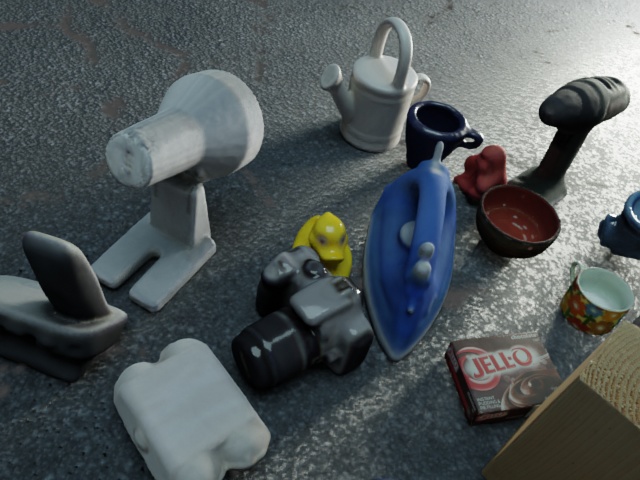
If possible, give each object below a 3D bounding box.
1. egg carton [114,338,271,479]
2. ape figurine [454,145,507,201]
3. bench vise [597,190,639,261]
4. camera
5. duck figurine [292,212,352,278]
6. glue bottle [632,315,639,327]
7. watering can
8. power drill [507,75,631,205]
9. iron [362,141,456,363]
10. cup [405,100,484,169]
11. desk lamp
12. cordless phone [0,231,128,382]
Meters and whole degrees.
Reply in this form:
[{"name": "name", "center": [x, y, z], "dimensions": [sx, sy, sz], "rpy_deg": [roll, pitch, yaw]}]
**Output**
[{"name": "egg carton", "center": [-0.124, 0.167, 0.542], "dimensions": [0.107, 0.069, 0.150], "rpy_deg": [-28, 59, -31]}, {"name": "ape figurine", "center": [0.245, -0.103, 0.844], "dimensions": [0.076, 0.092, 0.078], "rpy_deg": [19, 48, 6]}, {"name": "bench vise", "center": [0.511, -0.037, 0.755], "dimensions": [0.207, 0.220, 0.121], "rpy_deg": [13, 48, 0]}, {"name": "camera", "center": [-0.031, 0.085, 0.614], "dimensions": [0.137, 0.101, 0.143], "rpy_deg": [-25, 58, -29]}, {"name": "duck figurine", "center": [0.006, 0.003, 0.705], "dimensions": [0.077, 0.086, 0.104], "rpy_deg": [-3, 50, -14]}, {"name": "glue bottle", "center": [0.429, 0.086, 0.660], "dimensions": [0.037, 0.173, 0.078], "rpy_deg": [-22, 56, -28]}, {"name": "watering can", "center": [0.088, -0.235, 0.859], "dimensions": [0.173, 0.194, 0.100], "rpy_deg": [-29, 60, -31]}, {"name": "power drill", "center": [0.349, -0.141, 0.821], "dimensions": [0.230, 0.208, 0.075], "rpy_deg": [-31, 61, -32]}, {"name": "iron", "center": [0.120, 0.004, 0.690], "dimensions": [0.118, 0.141, 0.258], "rpy_deg": [13, 48, 0]}, {"name": "cup", "center": [0.178, -0.144, 0.865], "dimensions": [0.117, 0.095, 0.092], "rpy_deg": [19, 48, 6]}, {"name": "desk lamp", "center": [-0.160, -0.063, 0.641], "dimensions": [0.117, 0.213, 0.203], "rpy_deg": [26, 49, 12]}, {"name": "cordless phone", "center": [-0.269, 0.042, 0.545], "dimensions": [0.147, 0.185, 0.094], "rpy_deg": [15, 48, 2]}]
